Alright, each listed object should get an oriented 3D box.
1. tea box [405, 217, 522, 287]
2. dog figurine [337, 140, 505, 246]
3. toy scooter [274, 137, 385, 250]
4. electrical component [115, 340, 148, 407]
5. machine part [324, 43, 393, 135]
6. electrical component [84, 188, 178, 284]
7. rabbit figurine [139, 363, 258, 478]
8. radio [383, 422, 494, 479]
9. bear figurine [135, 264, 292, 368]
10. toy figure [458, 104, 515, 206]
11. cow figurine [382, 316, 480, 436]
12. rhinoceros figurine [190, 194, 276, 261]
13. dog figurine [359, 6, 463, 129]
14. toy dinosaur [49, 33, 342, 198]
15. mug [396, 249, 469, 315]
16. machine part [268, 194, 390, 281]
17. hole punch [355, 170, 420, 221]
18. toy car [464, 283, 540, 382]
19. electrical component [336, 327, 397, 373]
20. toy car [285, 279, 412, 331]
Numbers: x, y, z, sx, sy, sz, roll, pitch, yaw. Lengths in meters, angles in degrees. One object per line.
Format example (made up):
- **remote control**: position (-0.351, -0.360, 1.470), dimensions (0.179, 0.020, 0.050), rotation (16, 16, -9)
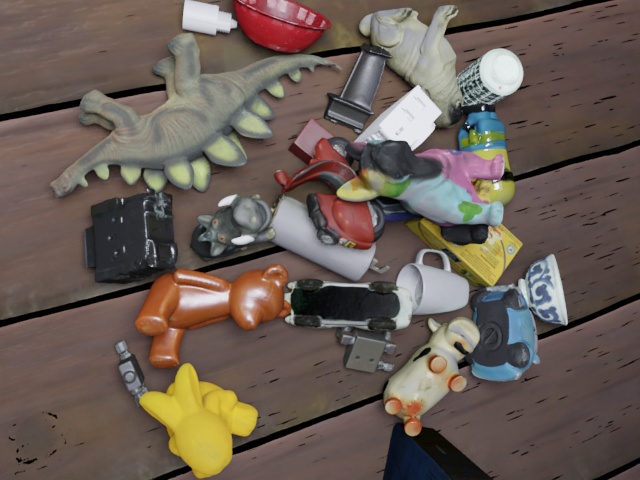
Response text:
- **tea box**: position (0.242, -0.010, 0.905), dimensions (0.169, 0.068, 0.098), rotation (43, 79, -10)
- **dog figurine**: position (0.137, -0.072, 0.750), dimensions (0.219, 0.191, 0.108), rotation (11, 74, 6)
- **toy scooter**: position (0.009, -0.063, 0.778), dimensions (0.135, 0.075, 0.184), rotation (-13, 74, -30)
- **electrical component**: position (-0.269, 0.189, 0.764), dimensions (0.021, 0.063, 0.094), rotation (-23, 92, -15)
- **machine part**: position (0.063, -0.246, 0.867), dimensions (0.084, 0.039, 0.138), rotation (25, 112, -7)
- **electrical component**: position (-0.268, 0.000, 0.747), dimensions (0.134, 0.058, 0.115), rotation (-16, 74, 23)
- **rabbit figurine**: position (-0.159, 0.248, 0.734), dimensions (0.122, 0.173, 0.162), rotation (-35, 100, -10)
- **radio**: position (0.162, 0.366, 0.780), dimensions (0.073, 0.229, 0.131), rotation (13, 87, -9)
- **bear figurine**: position (-0.141, 0.103, 0.763), dimensions (0.196, 0.120, 0.132), rotation (3, 43, 0)
- **toy figure**: position (0.280, -0.140, 0.911), dimensions (0.082, 0.089, 0.180), rotation (-3, 91, -10)
- **cow figurine**: position (0.180, 0.203, 0.861), dimensions (0.085, 0.127, 0.195), rotation (43, 92, -8)
- **rhinoceros figurine**: position (-0.127, -0.019, 0.754), dimensions (0.112, 0.190, 0.073), rotation (-16, 87, -33)
- **dog figurine**: position (0.153, -0.280, 0.894), dimensions (0.173, 0.121, 0.190), rotation (8, 110, 25)
- **toy dinosaur**: position (-0.177, -0.190, 0.797), dimensions (0.471, 0.105, 0.198), rotation (-38, 102, -14)
- **mug**: position (0.190, 0.072, 0.886), dimensions (0.107, 0.081, 0.109), rotation (9, 80, -25)
- **machine part**: position (-0.002, -0.003, 0.838), dimensions (0.243, 0.079, 0.079), rotation (25, 81, -13)
- **hole punch**: position (0.114, -0.076, 0.852), dimensions (0.142, 0.116, 0.092), rotation (-11, 94, -17)
- **toy car**: position (0.314, 0.158, 0.905), dimensions (0.103, 0.109, 0.161), rotation (19, 70, -37)
- **electrical component**: position (0.076, 0.169, 0.867), dimensions (0.102, 0.045, 0.078), rotation (8, 113, -11)
- **toy car**: position (0.041, 0.101, 0.833), dimensions (0.202, 0.056, 0.073), rotation (1, 77, 8)
